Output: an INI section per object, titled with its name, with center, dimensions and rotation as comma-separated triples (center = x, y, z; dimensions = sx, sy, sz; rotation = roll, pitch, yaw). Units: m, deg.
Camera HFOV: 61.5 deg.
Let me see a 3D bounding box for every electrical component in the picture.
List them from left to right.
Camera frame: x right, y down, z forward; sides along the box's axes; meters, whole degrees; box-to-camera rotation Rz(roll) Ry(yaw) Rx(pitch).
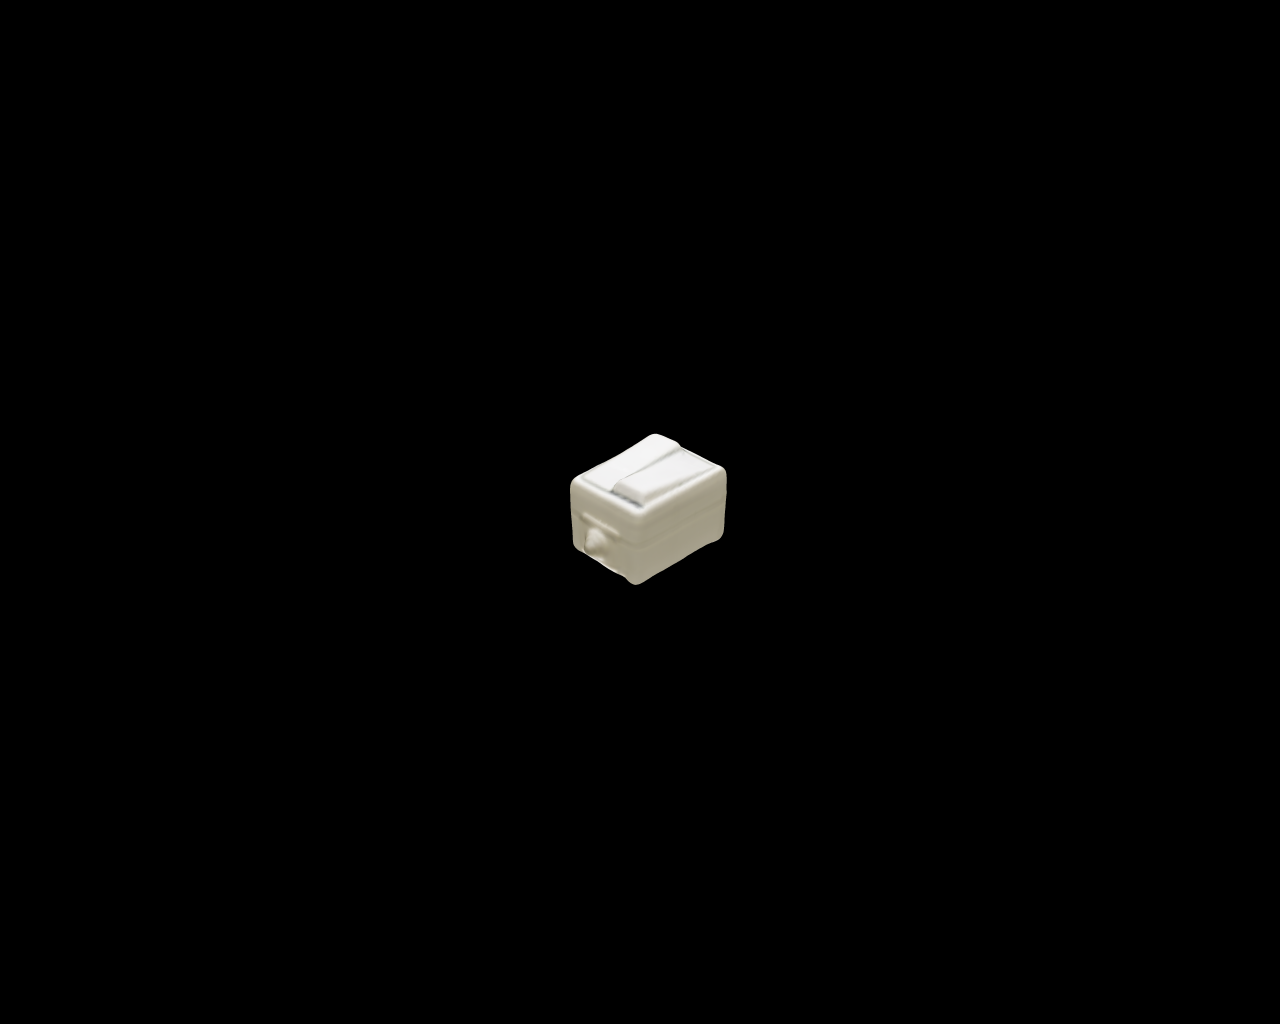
[electrical component]
center = 0.001, -0.003, 0.650
dimensions = 0.096, 0.061, 0.062
rotation = -27, 42, -36
